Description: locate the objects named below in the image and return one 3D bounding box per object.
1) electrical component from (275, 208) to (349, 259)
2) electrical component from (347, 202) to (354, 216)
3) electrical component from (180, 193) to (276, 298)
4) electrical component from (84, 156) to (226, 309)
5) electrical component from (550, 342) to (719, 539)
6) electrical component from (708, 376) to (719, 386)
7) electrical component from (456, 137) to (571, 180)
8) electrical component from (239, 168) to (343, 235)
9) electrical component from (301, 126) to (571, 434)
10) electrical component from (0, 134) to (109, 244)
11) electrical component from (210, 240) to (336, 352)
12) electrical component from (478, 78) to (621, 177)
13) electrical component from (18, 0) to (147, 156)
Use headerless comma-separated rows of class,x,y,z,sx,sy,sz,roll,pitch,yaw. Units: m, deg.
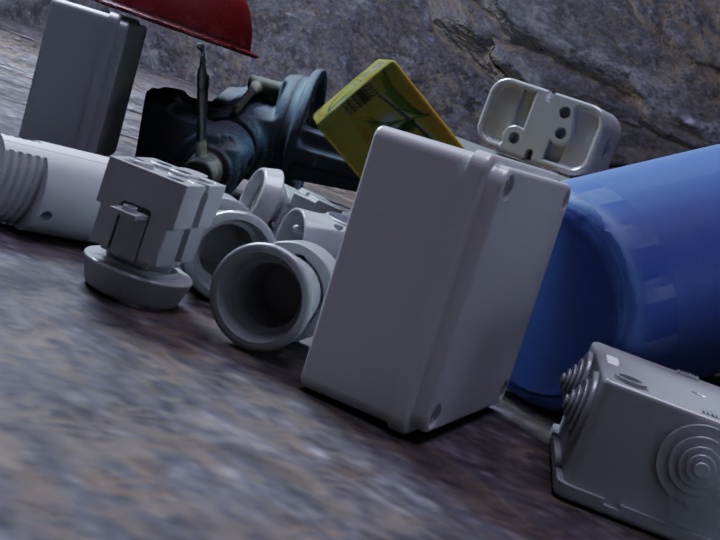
electrical component,0.000,0.000,0.593,0.077,0.044,0.079,15,10,-26
electrical component,0.029,-0.014,0.671,0.081,0.063,0.042,20,22,2
electrical component,-0.069,-0.013,0.524,0.045,0.045,0.055,15,9,-24
electrical component,-0.090,-0.016,0.462,0.048,0.055,0.066,22,9,11
electrical component,0.126,0.070,0.426,0.100,0.048,0.100,20,9,6
electrical component,0.218,0.081,0.586,0.065,0.044,0.044,14,9,-5
electrical component,0.121,-0.034,0.858,0.060,0.105,0.186,13,11,-37
electrical component,-0.050,-0.039,0.723,0.055,0.048,0.066,24,6,-24
electrical component,0.035,0.003,0.445,0.056,0.108,0.109,20,9,23
electrical component,-0.149,-0.039,0.513,0.081,0.043,0.043,11,12,-40
electrical component,-0.034,0.010,0.462,0.045,0.045,0.055,22,8,13
electrical component,0.147,-0.106,0.824,0.095,0.053,0.059,24,10,26
electrical component,-0.203,-0.139,0.794,0.056,0.108,0.108,16,9,-7
